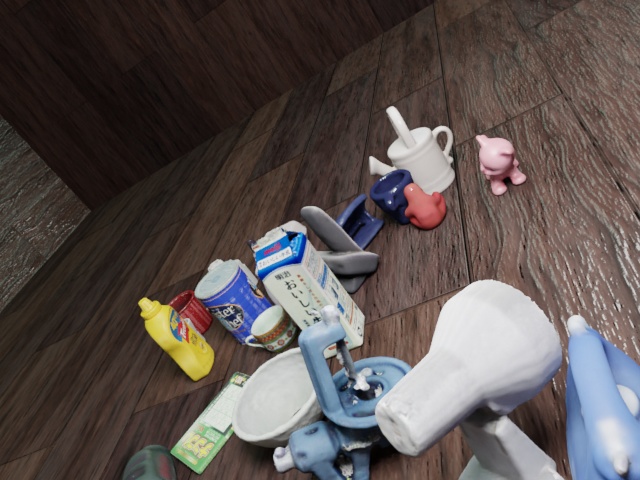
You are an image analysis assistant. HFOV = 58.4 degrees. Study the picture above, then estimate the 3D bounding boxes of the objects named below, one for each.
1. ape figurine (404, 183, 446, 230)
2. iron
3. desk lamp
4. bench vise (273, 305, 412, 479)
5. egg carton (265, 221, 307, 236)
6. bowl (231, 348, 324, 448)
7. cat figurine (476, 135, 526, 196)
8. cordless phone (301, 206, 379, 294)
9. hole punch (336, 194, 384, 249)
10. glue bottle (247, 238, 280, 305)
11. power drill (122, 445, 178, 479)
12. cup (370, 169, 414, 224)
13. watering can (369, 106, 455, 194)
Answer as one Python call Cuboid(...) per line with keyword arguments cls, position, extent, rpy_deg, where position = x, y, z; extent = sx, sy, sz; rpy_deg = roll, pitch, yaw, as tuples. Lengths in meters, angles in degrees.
Cuboid(cls="ape figurine", position=(0.191, -0.070, 1.081), extent=(0.077, 0.092, 0.076), rpy_deg=(-25, 27, 24))
Cuboid(cls="iron", position=(0.266, 0.151, 0.530), extent=(0.118, 0.142, 0.258), rpy_deg=(-26, 27, 22))
Cuboid(cls="desk lamp", position=(0.152, 0.175, 0.549), extent=(0.203, 0.214, 0.117), rpy_deg=(-48, 27, -23))
Cuboid(cls="bench vise", position=(0.024, 0.194, 0.675), extent=(0.208, 0.220, 0.121), rpy_deg=(-45, 26, -17))
Cuboid(cls="egg carton", position=(-0.084, 0.022, 1.307), extent=(0.107, 0.069, 0.150), rpy_deg=(-23, 28, 27))
Cuboid(cls="bowl", position=(-0.045, 0.245, 0.851), extent=(0.167, 0.075, 0.167), rpy_deg=(-29, 25, 16))
Cuboid(cls="cat figurine", position=(0.315, -0.150, 1.029), extent=(0.067, 0.118, 0.127), rpy_deg=(-29, 26, 17))
Cuboid(cls="cordless phone", position=(0.010, 0.004, 1.074), extent=(0.147, 0.185, 0.094), rpy_deg=(-3, 41, 51))
Cuboid(cls="hole punch", position=(0.058, -0.033, 1.191), extent=(0.100, 0.091, 0.109), rpy_deg=(-1, 42, 52))
Cuboid(cls="glue bottle", position=(-0.088, 0.064, 1.111), extent=(0.078, 0.173, 0.037), rpy_deg=(-29, 26, 16))
Cuboid(cls="power drill", position=(-0.153, 0.339, 0.663), extent=(0.076, 0.209, 0.229), rpy_deg=(-42, 25, -12))
Cuboid(cls="cup", position=(0.157, -0.072, 1.126), extent=(0.091, 0.095, 0.118), rpy_deg=(-26, 27, 22))
Cuboid(cls="watering can", position=(0.182, -0.181, 1.167), extent=(0.173, 0.194, 0.100), rpy_deg=(-40, 25, -8))
